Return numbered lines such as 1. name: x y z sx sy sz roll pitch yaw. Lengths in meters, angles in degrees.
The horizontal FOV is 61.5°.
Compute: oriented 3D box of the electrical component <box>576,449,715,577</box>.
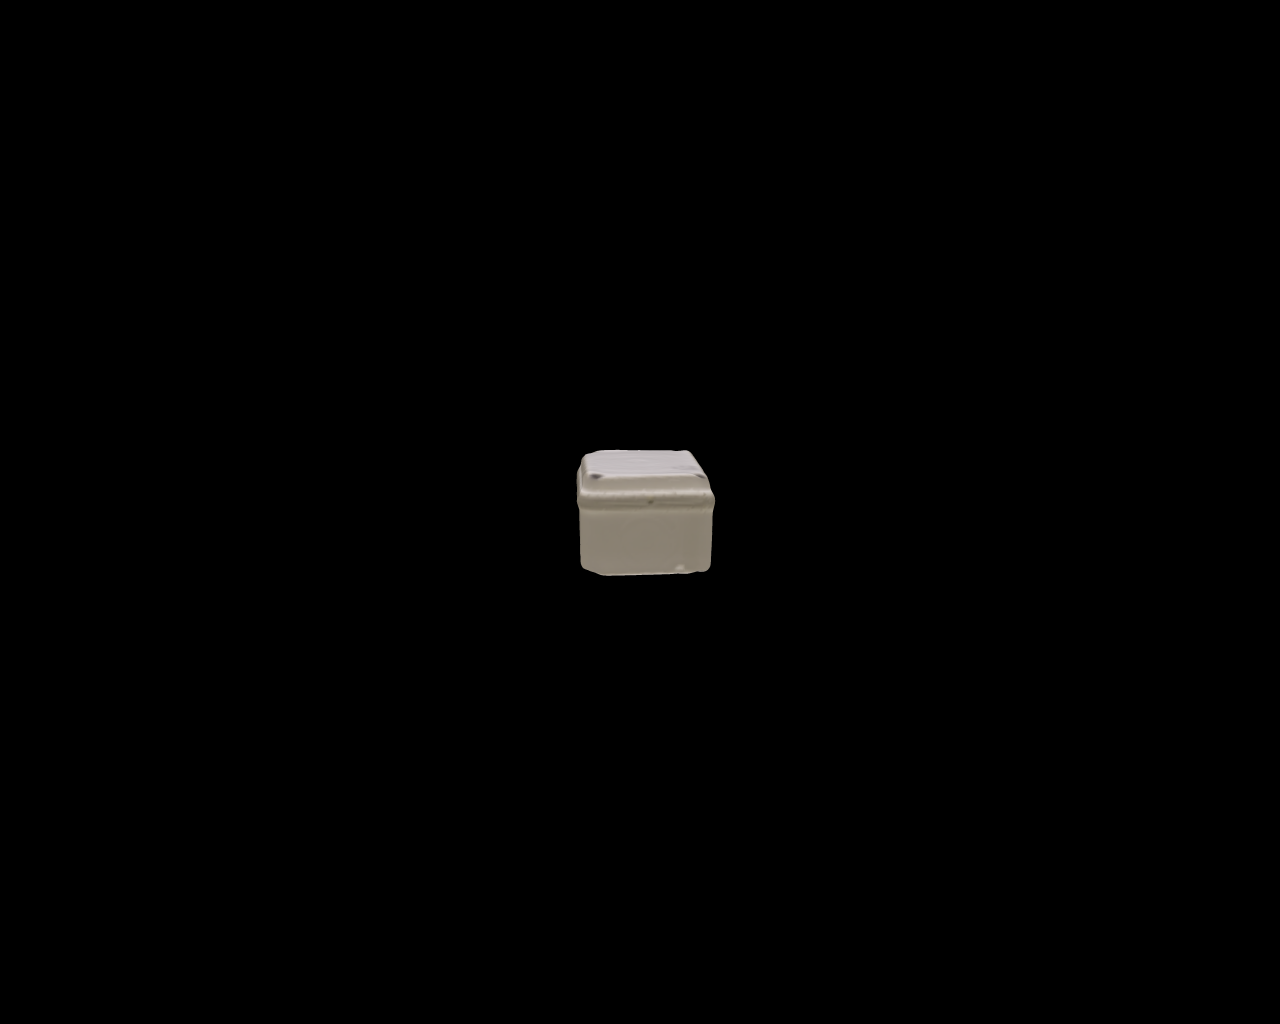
1. electrical component: 0.001 -0.003 0.650 0.078 0.057 0.113 -1 11 -4
